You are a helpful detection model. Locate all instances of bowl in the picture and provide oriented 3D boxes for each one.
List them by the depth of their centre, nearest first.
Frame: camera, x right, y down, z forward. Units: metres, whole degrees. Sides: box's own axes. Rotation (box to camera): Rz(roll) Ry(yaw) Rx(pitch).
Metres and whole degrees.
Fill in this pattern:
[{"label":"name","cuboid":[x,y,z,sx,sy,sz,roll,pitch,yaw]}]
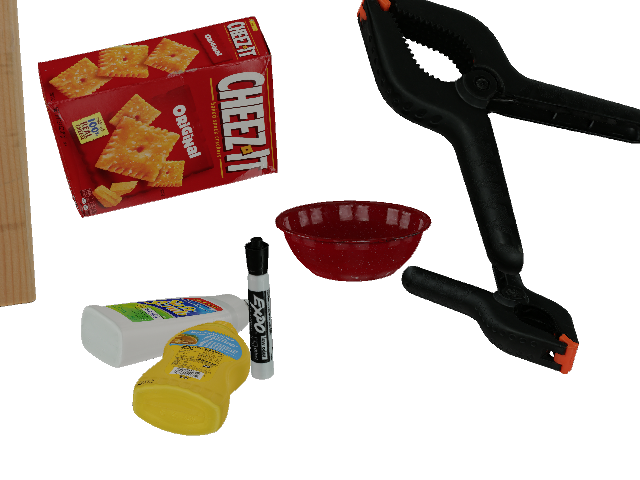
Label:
[{"label":"bowl","cuboid":[0.034,0.003,1.106,0.162,0.055,0.162,-1,16,0]}]

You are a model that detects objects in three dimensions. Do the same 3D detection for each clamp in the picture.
[{"label":"clamp","cuboid":[0.099,-0.085,0.698,0.210,0.164,0.036,38,-29,7]},{"label":"clamp","cuboid":[0.168,0.055,0.939,0.120,0.039,0.172,-24,44,-33]}]

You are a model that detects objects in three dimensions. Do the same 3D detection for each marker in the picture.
[{"label":"marker","cuboid":[-0.049,0.054,0.856,0.020,0.121,0.020,-1,22,0]}]

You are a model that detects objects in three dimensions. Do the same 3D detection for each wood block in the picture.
[{"label":"wood block","cuboid":[-0.222,-0.068,0.615,0.090,0.206,0.090,-8,27,-23]}]

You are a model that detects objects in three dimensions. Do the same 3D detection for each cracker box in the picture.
[{"label":"cracker box","cuboid":[-0.153,-0.117,1.054,0.213,0.072,0.164,-14,-38,-10]}]

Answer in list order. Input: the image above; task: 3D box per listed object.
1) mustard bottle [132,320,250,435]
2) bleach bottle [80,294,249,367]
[{"label":"mustard bottle","cuboid":[-0.128,0.137,1.161,0.096,0.058,0.191,10,24,8]},{"label":"bleach bottle","cuboid":[-0.197,0.112,1.476,0.250,0.068,0.103,-10,24,-43]}]
